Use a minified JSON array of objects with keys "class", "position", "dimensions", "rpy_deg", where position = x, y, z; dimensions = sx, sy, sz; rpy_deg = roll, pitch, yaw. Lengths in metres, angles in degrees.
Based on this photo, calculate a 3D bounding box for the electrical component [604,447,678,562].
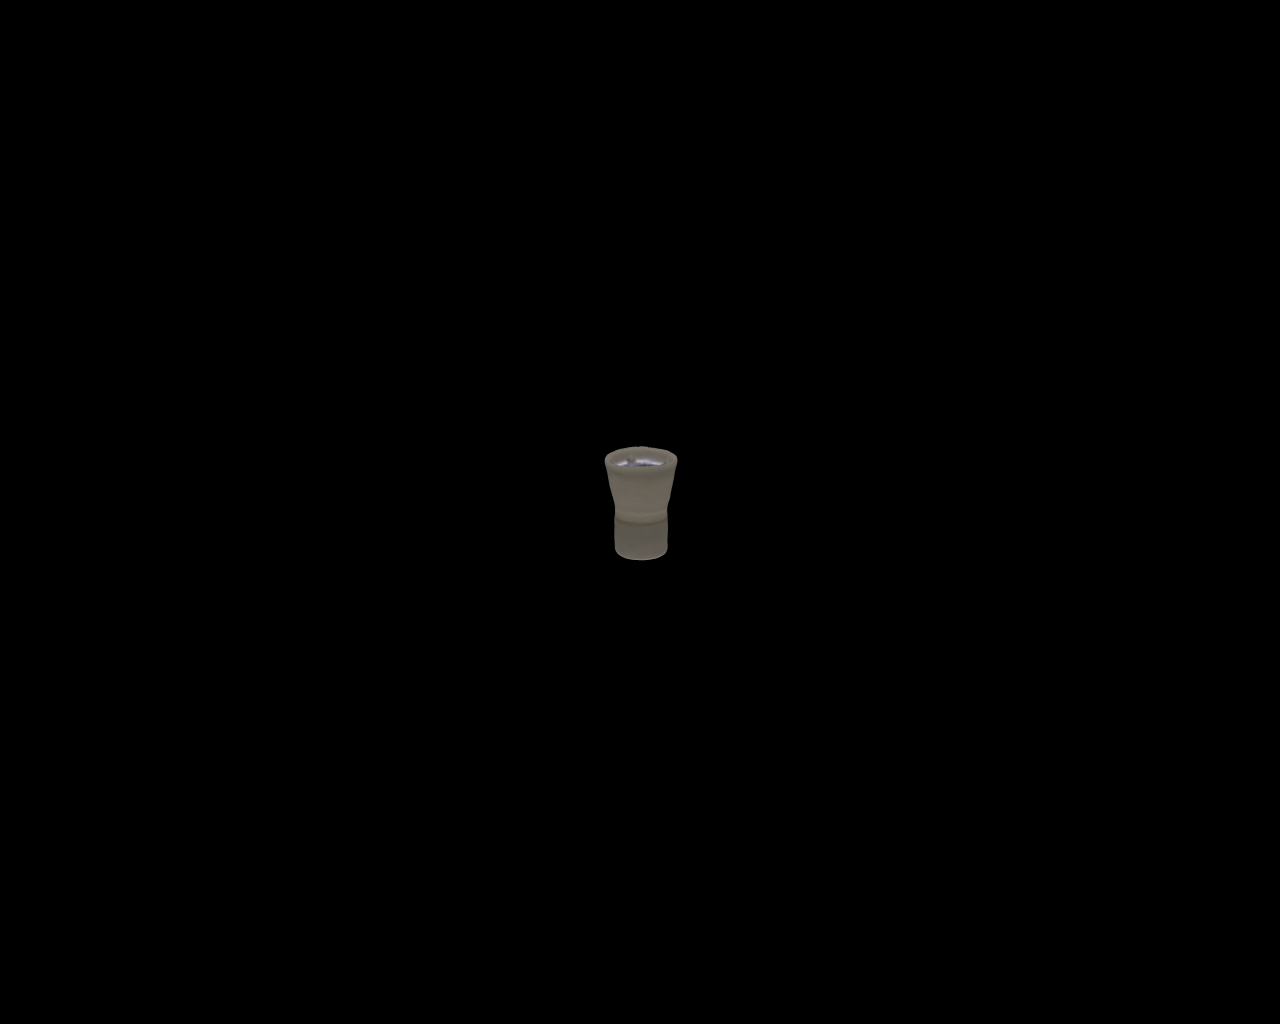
[{"class":"electrical component","position":[0.001,-0.003,0.650],"dimensions":[0.044,0.065,0.044],"rpy_deg":[0,18,0]}]
